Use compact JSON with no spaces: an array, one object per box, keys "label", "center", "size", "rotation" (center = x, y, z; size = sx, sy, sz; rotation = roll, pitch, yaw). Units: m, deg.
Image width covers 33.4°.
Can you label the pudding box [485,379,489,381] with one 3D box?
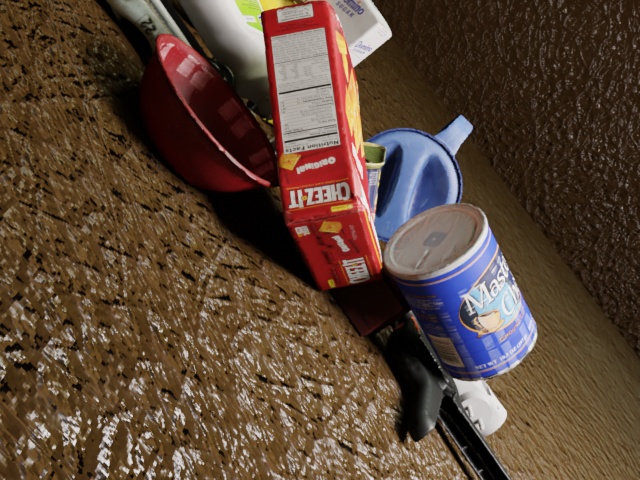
[{"label":"pudding box","center":[0.152,0.093,1.185],"size":[0.113,0.039,0.090],"rotation":[55,0,-21]}]

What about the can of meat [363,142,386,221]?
[{"label":"can of meat","center":[0.037,-0.056,1.151],"size":[0.057,0.084,0.102],"rotation":[8,17,3]}]

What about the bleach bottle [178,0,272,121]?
[{"label":"bleach bottle","center":[-0.100,-0.236,1.067],"size":[0.102,0.068,0.251],"rotation":[-20,83,-62]}]

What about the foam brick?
[{"label":"foam brick","center":[0.047,0.049,1.049],"size":[0.078,0.053,0.051],"rotation":[58,15,10]}]

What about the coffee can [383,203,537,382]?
[{"label":"coffee can","center":[0.135,0.050,1.017],"size":[0.140,0.103,0.103],"rotation":[60,10,-29]}]

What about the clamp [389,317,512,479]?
[{"label":"clamp","center":[0.108,0.149,1.040],"size":[0.164,0.036,0.210],"rotation":[39,18,-44]}]

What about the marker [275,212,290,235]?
[{"label":"marker","center":[-0.007,0.001,1.055],"size":[0.121,0.020,0.020],"rotation":[35,23,-51]}]

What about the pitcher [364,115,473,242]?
[{"label":"pitcher","center":[0.109,-0.080,1.318],"size":[0.243,0.149,0.145],"rotation":[-63,151,-82]}]

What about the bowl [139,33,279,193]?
[{"label":"bowl","center":[-0.103,-0.095,0.906],"size":[0.162,0.055,0.162],"rotation":[49,16,-19]}]

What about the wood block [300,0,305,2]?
[{"label":"wood block","center":[-0.103,-0.372,1.286],"size":[0.206,0.090,0.090],"rotation":[25,1,25]}]

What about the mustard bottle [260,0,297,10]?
[{"label":"mustard bottle","center":[-0.099,-0.270,1.232],"size":[0.191,0.096,0.058],"rotation":[23,46,-63]}]

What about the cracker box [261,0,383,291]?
[{"label":"cracker box","center":[0.005,-0.083,0.971],"size":[0.164,0.072,0.214],"rotation":[65,16,-65]}]

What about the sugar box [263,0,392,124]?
[{"label":"sugar box","center":[-0.010,-0.221,1.237],"size":[0.048,0.176,0.093],"rotation":[28,30,-60]}]

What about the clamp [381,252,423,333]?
[{"label":"clamp","center":[0.081,0.059,1.153],"size":[0.171,0.039,0.120],"rotation":[51,13,-8]}]
